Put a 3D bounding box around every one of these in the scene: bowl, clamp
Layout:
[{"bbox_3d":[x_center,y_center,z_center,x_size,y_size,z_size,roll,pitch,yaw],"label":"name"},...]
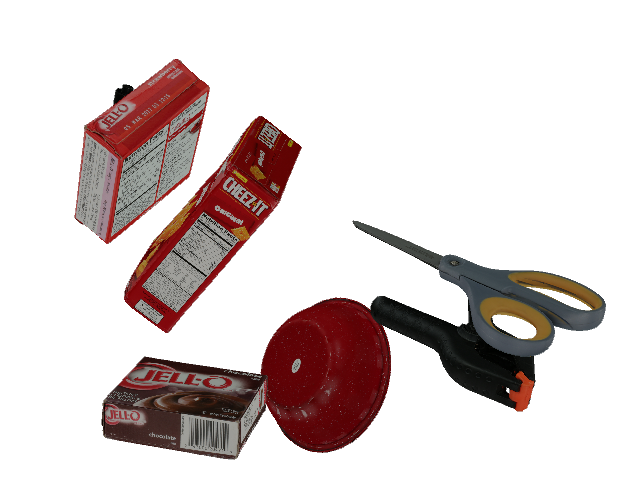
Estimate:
[{"bbox_3d":[-0.008,0.130,1.080,0.162,0.162,0.055,0,-16,42],"label":"bowl"},{"bbox_3d":[0.137,0.085,0.933,0.120,0.039,0.172,-19,39,-29],"label":"clamp"}]

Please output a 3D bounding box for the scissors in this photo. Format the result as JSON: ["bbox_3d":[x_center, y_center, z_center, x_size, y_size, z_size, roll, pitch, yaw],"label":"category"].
[{"bbox_3d":[0.090,0.031,0.727,0.202,0.016,0.096,15,34,26],"label":"scissors"}]

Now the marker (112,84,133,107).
[{"bbox_3d":[-0.178,-0.076,0.911,0.020,0.121,0.020,16,23,-7],"label":"marker"}]

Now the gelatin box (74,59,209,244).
[{"bbox_3d":[-0.102,-0.049,0.600,0.073,0.030,0.089,-45,-12,-34],"label":"gelatin box"}]

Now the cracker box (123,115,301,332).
[{"bbox_3d":[-0.121,-0.022,1.194,0.072,0.214,0.164,37,24,-10],"label":"cracker box"}]

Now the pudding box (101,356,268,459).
[{"bbox_3d":[-0.107,0.133,0.860,0.113,0.039,0.090,9,19,9],"label":"pudding box"}]
